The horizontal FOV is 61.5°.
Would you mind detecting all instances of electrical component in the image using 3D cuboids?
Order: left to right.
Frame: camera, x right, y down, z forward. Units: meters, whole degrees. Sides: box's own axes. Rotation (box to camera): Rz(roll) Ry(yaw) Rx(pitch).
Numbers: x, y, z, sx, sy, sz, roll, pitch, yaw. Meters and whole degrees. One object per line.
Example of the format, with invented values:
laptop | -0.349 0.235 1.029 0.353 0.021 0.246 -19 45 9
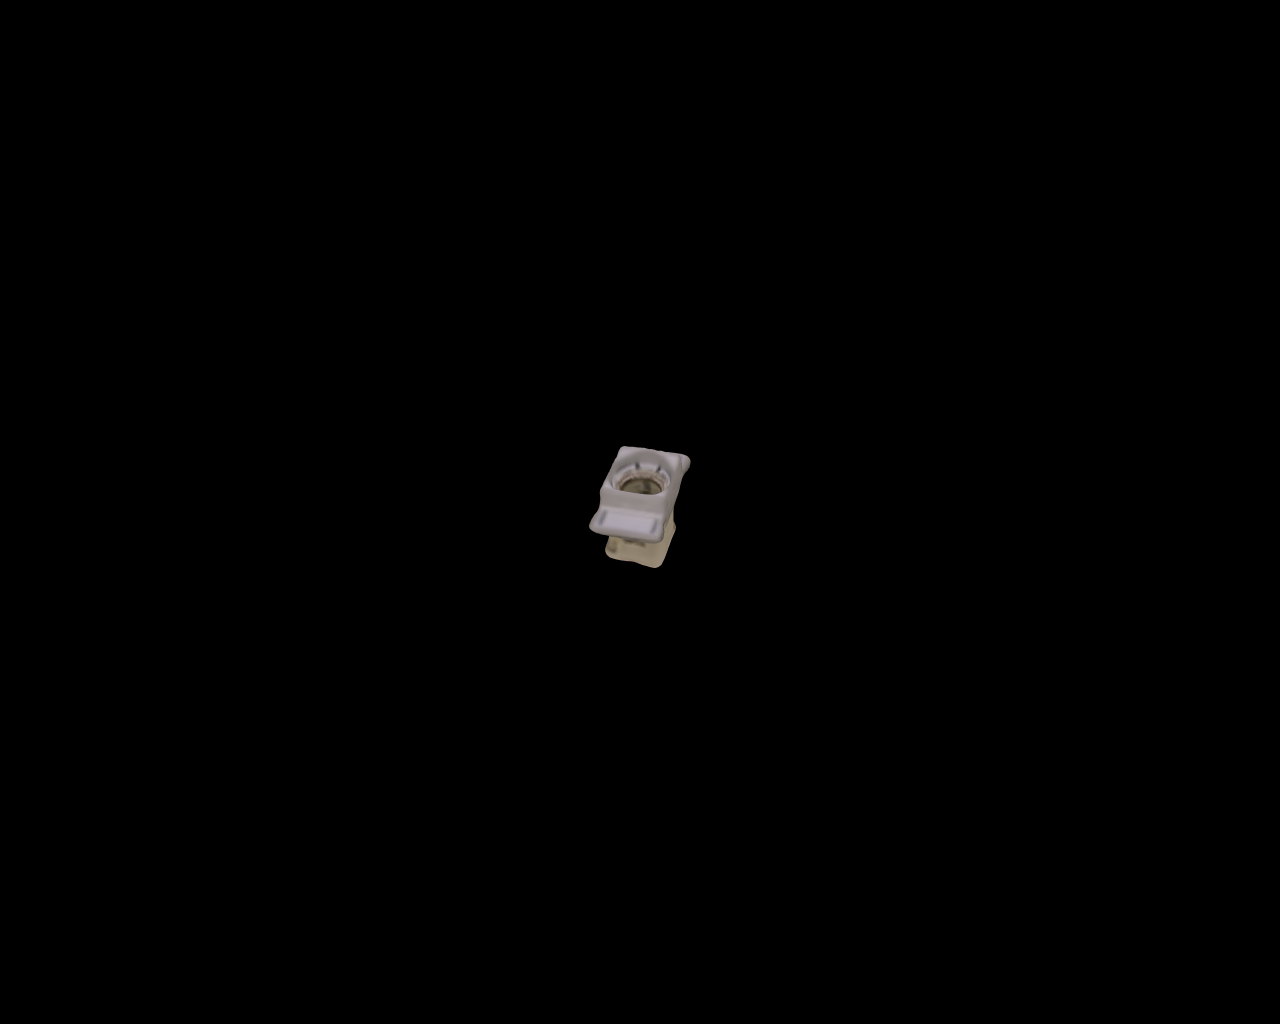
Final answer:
electrical component | 0.001 -0.003 0.650 0.042 0.063 0.081 11 43 12
